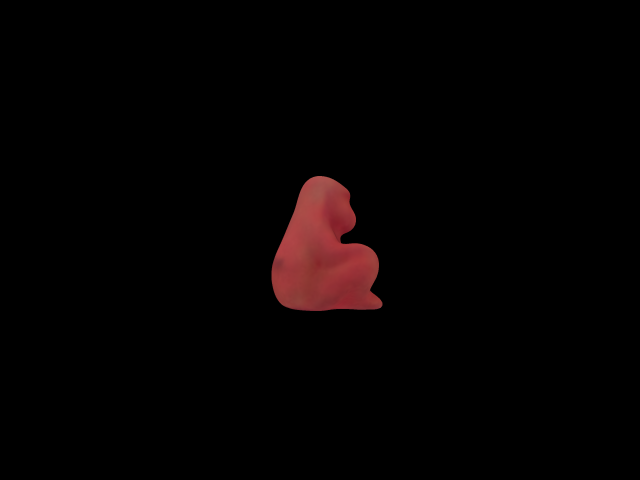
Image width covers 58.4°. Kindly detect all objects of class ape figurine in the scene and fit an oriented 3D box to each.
[{"bbox_3d":[0.004,0.001,0.400,0.076,0.092,0.077,-1,4,-11],"label":"ape figurine"}]
